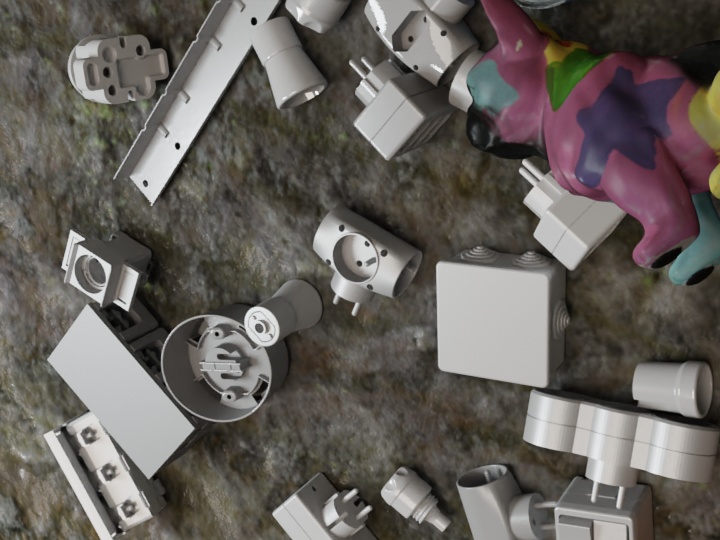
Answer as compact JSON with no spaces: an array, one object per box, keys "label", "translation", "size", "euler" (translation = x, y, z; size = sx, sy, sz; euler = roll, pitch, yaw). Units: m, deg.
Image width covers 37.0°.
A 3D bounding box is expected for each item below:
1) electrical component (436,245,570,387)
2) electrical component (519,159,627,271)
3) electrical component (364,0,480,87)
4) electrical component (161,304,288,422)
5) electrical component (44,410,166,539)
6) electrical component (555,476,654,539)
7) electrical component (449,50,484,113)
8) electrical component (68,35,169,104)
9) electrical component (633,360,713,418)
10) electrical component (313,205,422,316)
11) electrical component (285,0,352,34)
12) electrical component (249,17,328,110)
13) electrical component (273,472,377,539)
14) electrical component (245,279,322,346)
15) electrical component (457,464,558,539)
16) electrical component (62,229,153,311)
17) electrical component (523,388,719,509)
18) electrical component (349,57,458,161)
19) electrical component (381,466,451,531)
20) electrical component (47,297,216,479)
[{"label":"electrical component","translation":[0.108,0.033,0.810],"size":[0.100,0.048,0.099],"euler":[7,110,28]},{"label":"electrical component","translation":[0.140,-0.048,0.747],"size":[0.047,0.065,0.077],"euler":[-44,80,-8]},{"label":"electrical component","translation":[0.055,-0.186,0.769],"size":[0.077,0.043,0.079],"euler":[47,122,8]},{"label":"electrical component","translation":[-0.116,0.080,0.944],"size":[0.099,0.064,0.099],"euler":[10,111,26]},{"label":"electrical component","translation":[-0.247,0.196,1.057],"size":[0.063,0.079,0.121],"euler":[-28,92,12]},{"label":"electrical component","translation":[0.186,0.215,0.819],"size":[0.062,0.061,0.096],"euler":[2,107,29]},{"label":"electrical component","translation":[0.109,-0.119,0.761],"size":[0.081,0.043,0.043],"euler":[31,119,17]},{"label":"electrical component","translation":[-0.211,-0.170,0.911],"size":[0.057,0.078,0.058],"euler":[13,115,48]},{"label":"electrical component","translation":[0.223,0.084,0.768],"size":[0.046,0.040,0.040],"euler":[2,108,35]},{"label":"electrical component","translation":[0.000,0.000,0.862],"size":[0.077,0.044,0.079],"euler":[31,119,17]},{"label":"electrical component","translation":[-0.024,-0.213,0.805],"size":[0.043,0.043,0.062],"euler":[44,121,10]},{"label":"electrical component","translation":[-0.059,-0.164,0.844],"size":[0.044,0.044,0.065],"euler":[-29,86,34]},{"label":"electrical component","translation":[-0.019,0.218,0.946],"size":[0.083,0.047,0.076],"euler":[50,123,6]},{"label":"electrical component","translation":[-0.066,0.038,0.901],"size":[0.044,0.065,0.044],"euler":[10,112,27]},{"label":"electrical component","translation":[0.124,0.198,0.859],"size":[0.079,0.043,0.077],"euler":[-13,100,32]},{"label":"electrical component","translation":[-0.227,-0.004,0.979],"size":[0.081,0.064,0.042],"euler":[31,118,17]},{"label":"electrical component","translation":[0.186,0.136,0.786],"size":[0.138,0.052,0.073],"euler":[10,92,27]},{"label":"electrical component","translation":[0.023,-0.129,0.793],"size":[0.076,0.066,0.047],"euler":[48,123,8]},{"label":"electrical component","translation":[0.050,0.196,0.907],"size":[0.061,0.035,0.035],"euler":[39,121,10]},{"label":"electrical component","translation":[-0.205,0.103,1.004],"size":[0.150,0.062,0.089],"euler":[48,123,8]}]
